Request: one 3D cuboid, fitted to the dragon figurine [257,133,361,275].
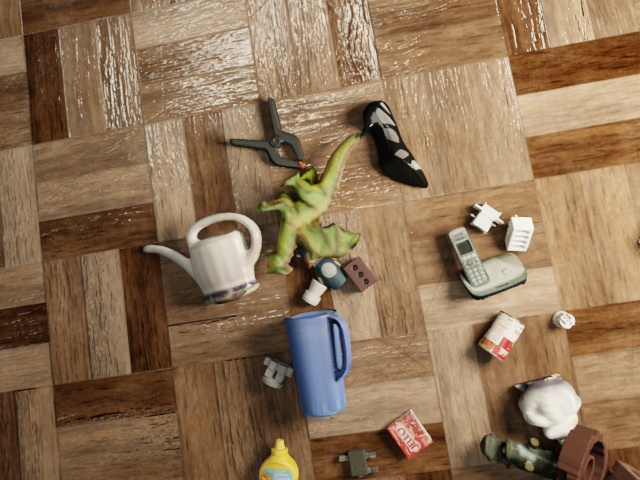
[{"bbox_3d":[0.004,-0.065,1.288,0.409,0.244,0.121,-38,-11,3],"label":"dragon figurine"}]

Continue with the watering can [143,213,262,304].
[{"bbox_3d":[-0.290,0.059,1.324,0.345,0.225,0.104,-17,-1,22],"label":"watering can"}]

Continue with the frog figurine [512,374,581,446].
[{"bbox_3d":[0.538,0.401,1.190,0.138,0.162,0.120,-11,-18,-15],"label":"frog figurine"}]
